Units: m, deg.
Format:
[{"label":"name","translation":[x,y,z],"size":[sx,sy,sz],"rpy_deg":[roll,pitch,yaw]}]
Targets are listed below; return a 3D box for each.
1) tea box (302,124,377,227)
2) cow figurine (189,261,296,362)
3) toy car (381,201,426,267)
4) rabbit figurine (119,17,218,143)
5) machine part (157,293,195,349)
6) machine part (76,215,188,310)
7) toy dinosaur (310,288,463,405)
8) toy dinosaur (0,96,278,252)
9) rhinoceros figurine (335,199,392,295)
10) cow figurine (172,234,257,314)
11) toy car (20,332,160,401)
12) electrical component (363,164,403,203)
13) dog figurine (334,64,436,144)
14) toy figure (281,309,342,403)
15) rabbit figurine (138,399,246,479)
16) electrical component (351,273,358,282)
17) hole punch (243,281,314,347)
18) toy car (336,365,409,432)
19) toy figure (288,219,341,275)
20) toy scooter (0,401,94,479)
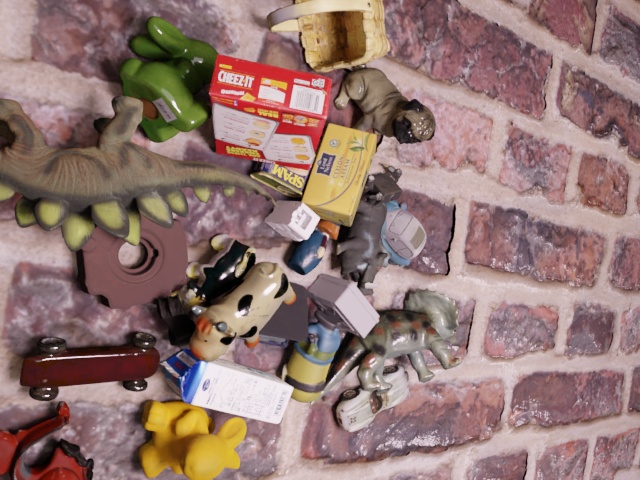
[{"label":"tea box","translation":[0.038,-0.121,1.002],"size":[0.098,0.068,0.169],"rpy_deg":[14,75,8]},{"label":"cow figurine","translation":[-0.125,0.111,0.841],"size":[0.195,0.086,0.127],"rpy_deg":[-46,151,-26]},{"label":"toy car","translation":[0.167,-0.010,1.125],"size":[0.161,0.103,0.109],"rpy_deg":[47,70,-27]},{"label":"rabbit figurine","translation":[-0.226,-0.256,0.834],"size":[0.159,0.121,0.170],"rpy_deg":[49,50,-21]},{"label":"machine part","translation":[-0.218,0.138,0.863],"size":[0.138,0.084,0.039],"rpy_deg":[77,15,-51]},{"label":"machine part","translation":[-0.290,0.023,0.835],"size":[0.179,0.056,0.179],"rpy_deg":[-5,99,-35]},{"label":"toy dinosaur","translation":[0.150,0.211,1.130],"size":[0.405,0.131,0.192],"rpy_deg":[-6,59,-23]},{"label":"toy dinosaur","translation":[-0.289,-0.091,0.752],"size":[0.471,0.105,0.198],"rpy_deg":[-7,81,-24]},{"label":"rhinoceros figurine","translation":[0.086,0.013,1.053],"size":[0.112,0.073,0.190],"rpy_deg":[7,89,-3]},{"label":"cow figurine","translation":[-0.177,0.069,0.894],"size":[0.167,0.098,0.068],"rpy_deg":[-51,127,-20]},{"label":"toy car","translation":[-0.344,0.188,0.817],"size":[0.202,0.053,0.089],"rpy_deg":[5,103,-39]},{"label":"electrical component","translation":[0.128,-0.118,1.107],"size":[0.102,0.078,0.045],"rpy_deg":[-11,140,-29]},{"label":"dog figurine","translation":[0.134,-0.265,1.018],"size":[0.121,0.191,0.172],"rpy_deg":[-33,111,-28]},{"label":"toy figure","translation":[-0.014,0.221,1.008],"size":[0.082,0.089,0.180],"rpy_deg":[14,111,-34]},{"label":"rabbit figurine","translation":[-0.199,0.337,0.864],"size":[0.162,0.173,0.122],"rpy_deg":[16,82,-31]},{"label":"electrical component","translation":[0.078,0.038,1.116],"size":[0.063,0.021,0.093],"rpy_deg":[-29,110,-30]},{"label":"hole punch","translation":[-0.087,0.133,0.980],"size":[0.142,0.092,0.116],"rpy_deg":[16,57,-26]},{"label":"toy car","translation":[0.120,0.338,1.159],"size":[0.202,0.056,0.073],"rpy_deg":[-22,107,-31]},{"label":"toy figure","translation":[-0.004,-0.004,1.030],"size":[0.154,0.064,0.057],"rpy_deg":[-54,162,-21]},{"label":"toy scooter","translation":[-0.397,0.317,0.784],"size":[0.135,0.075,0.183],"rpy_deg":[-45,114,-24]}]
